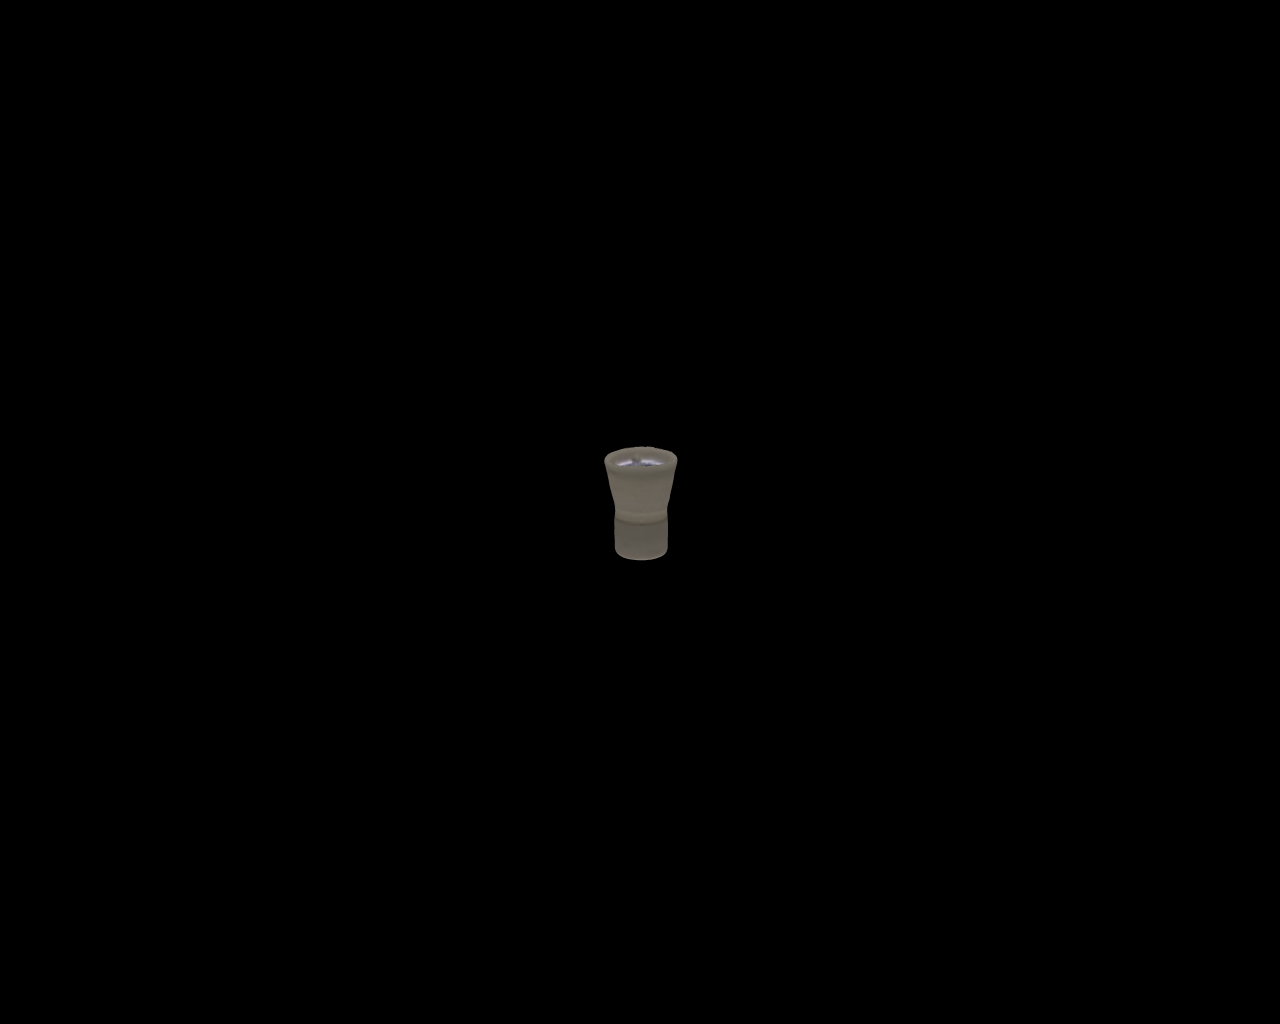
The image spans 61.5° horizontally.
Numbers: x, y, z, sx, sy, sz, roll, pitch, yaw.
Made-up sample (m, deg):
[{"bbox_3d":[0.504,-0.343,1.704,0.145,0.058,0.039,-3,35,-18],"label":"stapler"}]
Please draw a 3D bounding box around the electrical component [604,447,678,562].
[{"bbox_3d":[0.001,-0.003,0.650,0.044,0.065,0.044,0,18,0],"label":"electrical component"}]
